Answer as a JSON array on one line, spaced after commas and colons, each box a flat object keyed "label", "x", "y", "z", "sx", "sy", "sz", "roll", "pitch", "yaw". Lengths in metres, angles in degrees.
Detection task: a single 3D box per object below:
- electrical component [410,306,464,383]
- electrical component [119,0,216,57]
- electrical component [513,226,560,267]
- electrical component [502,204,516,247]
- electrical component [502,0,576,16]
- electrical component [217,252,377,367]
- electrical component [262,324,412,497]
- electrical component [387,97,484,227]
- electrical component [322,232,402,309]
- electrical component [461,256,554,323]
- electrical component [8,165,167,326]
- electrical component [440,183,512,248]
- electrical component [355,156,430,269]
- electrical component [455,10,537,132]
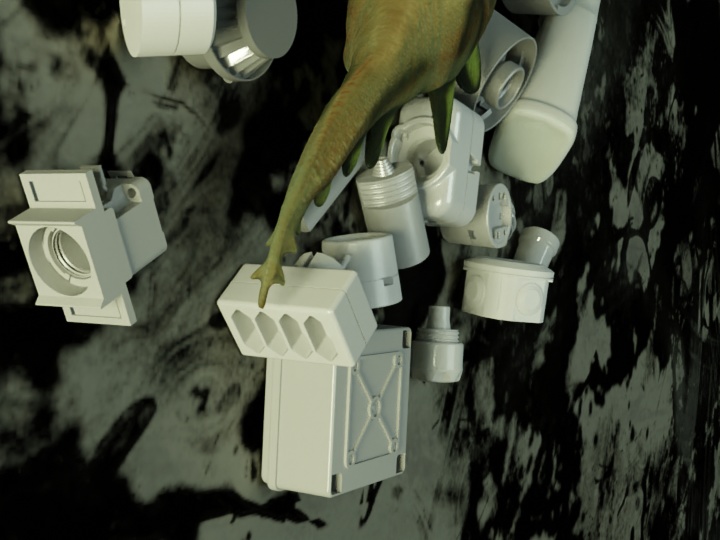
[{"label": "electrical component", "x": 0.064, "y": 0.060, "z": 0.881, "sx": 0.043, "sy": 0.043, "sz": 0.062, "roll": 7, "pitch": 86, "yaw": -60}, {"label": "electrical component", "x": -0.116, "y": -0.176, "z": 0.534, "sx": 0.074, "sy": 0.052, "sz": 0.138, "roll": -8, "pitch": 108, "yaw": -23}, {"label": "electrical component", "x": 0.172, "y": -0.014, "z": 1.070, "sx": 0.046, "sy": 0.040, "sz": 0.040, "roll": -64, "pitch": 144, "yaw": -24}, {"label": "electrical component", "x": 0.124, "y": -0.041, "z": 0.969, "sx": 0.061, "sy": 0.035, "sz": 0.035, "roll": -88, "pitch": 164, "yaw": -57}, {"label": "electrical component", "x": 0.159, "y": -0.288, "z": 0.993, "sx": 0.108, "sy": 0.060, "sz": 0.108, "roll": -12, "pitch": 103, "yaw": -59}, {"label": "electrical component", "x": -0.031, "y": 0.015, "z": 0.670, "sx": 0.075, "sy": 0.083, "sz": 0.047, "roll": -58, "pitch": 140, "yaw": -40}, {"label": "electrical component", "x": -0.013, "y": 0.091, "z": 0.735, "sx": 0.109, "sy": 0.056, "sz": 0.108, "roll": 1, "pitch": 92, "yaw": -60}, {"label": "electrical component", "x": 0.059, "y": -0.086, "z": 0.847, "sx": 0.059, "sy": 0.054, "sz": 0.095, "roll": 16, "pitch": 79, "yaw": -60}, {"label": "electrical component", "x": 0.000, "y": 0.000, "z": 0.754, "sx": 0.055, "sy": 0.055, "sz": 0.047, "roll": -19, "pitch": 105, "yaw": -58}, {"label": "electrical component", "x": 0.130, "y": 0.017, "z": 0.958, "sx": 0.080, "sy": 0.080, "sz": 0.051, "roll": 1, "pitch": 98, "yaw": -60}, {"label": "electrical component", "x": -0.131, "y": -0.016, "z": 0.533, "sx": 0.064, "sy": 0.042, "sz": 0.081, "roll": -45, "pitch": 131, "yaw": -52}, {"label": "electrical component", "x": 0.099, "y": -0.047, "z": 0.928, "sx": 0.055, "sy": 0.047, "sz": 0.055, "roll": -10, "pitch": 102, "yaw": -60}, {"label": "electrical component", "x": 0.024, "y": -0.046, "z": 0.799, "sx": 0.043, "sy": 0.043, "sz": 0.081, "roll": -48, "pitch": 133, "yaw": -48}, {"label": "electrical component", "x": 0.102, "y": -0.168, "z": 0.903, "sx": 0.099, "sy": 0.064, "sz": 0.099, "roll": -44, "pitch": 156, "yaw": -25}]
